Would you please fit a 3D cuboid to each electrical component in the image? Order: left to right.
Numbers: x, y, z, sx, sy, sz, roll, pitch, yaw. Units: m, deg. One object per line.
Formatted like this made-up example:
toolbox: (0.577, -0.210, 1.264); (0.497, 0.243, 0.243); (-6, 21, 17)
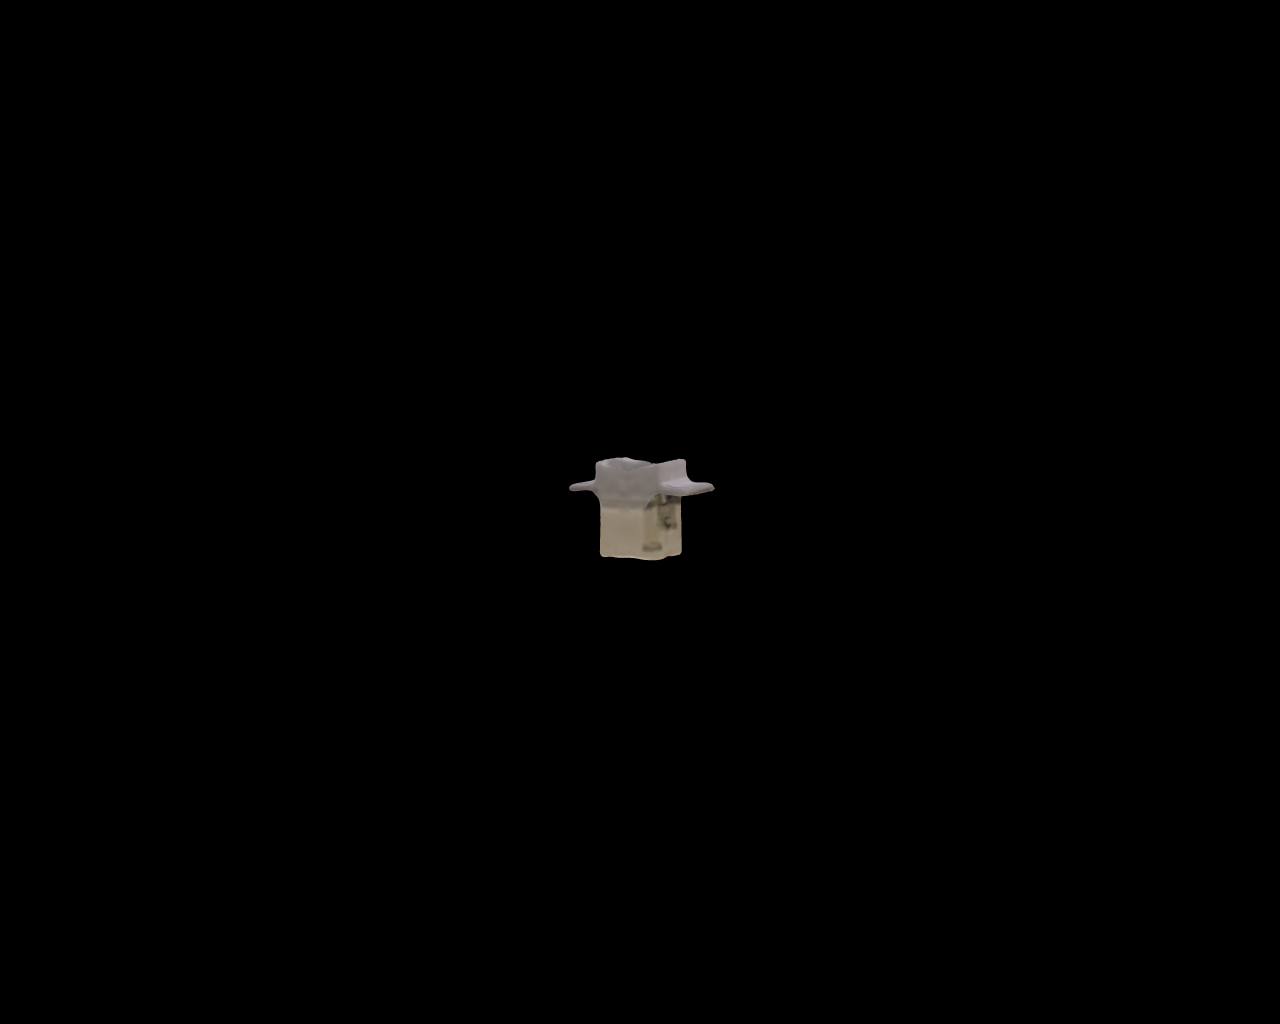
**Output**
electrical component: (0.001, -0.003, 0.650); (0.081, 0.063, 0.042); (4, 8, 29)
